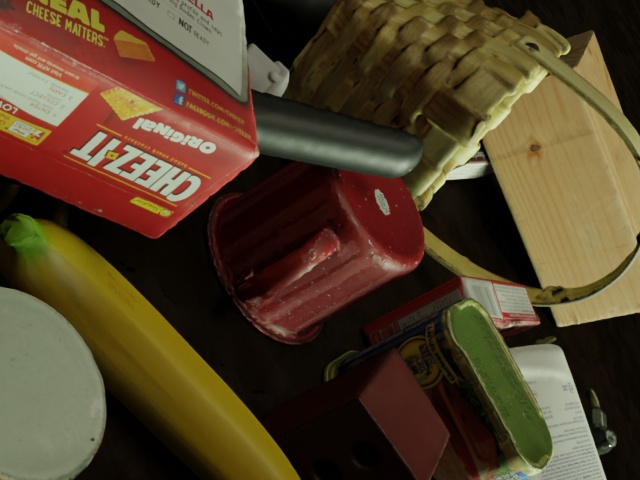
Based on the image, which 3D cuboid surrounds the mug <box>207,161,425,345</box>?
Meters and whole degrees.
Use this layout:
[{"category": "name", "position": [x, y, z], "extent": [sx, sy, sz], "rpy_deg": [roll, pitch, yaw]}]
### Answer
[{"category": "mug", "position": [-0.004, 0.001, 0.554], "extent": [0.093, 0.082, 0.117], "rpy_deg": [57, 29, -2]}]

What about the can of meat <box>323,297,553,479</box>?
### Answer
[{"category": "can of meat", "position": [0.065, 0.092, 0.571], "extent": [0.102, 0.084, 0.057], "rpy_deg": [62, 30, 5]}]

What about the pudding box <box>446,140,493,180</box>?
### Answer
[{"category": "pudding box", "position": [0.107, -0.095, 0.854], "extent": [0.113, 0.039, 0.090], "rpy_deg": [-12, 74, -59]}]

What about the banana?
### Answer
[{"category": "banana", "position": [-0.069, 0.055, 0.432], "extent": [0.197, 0.037, 0.070], "rpy_deg": [50, 0, -30]}]

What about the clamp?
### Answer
[{"category": "clamp", "position": [-0.067, -0.077, 0.488], "extent": [0.209, 0.036, 0.165], "rpy_deg": [-18, 66, -39]}]

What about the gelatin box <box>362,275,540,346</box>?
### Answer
[{"category": "gelatin box", "position": [0.080, 0.052, 0.642], "extent": [0.089, 0.073, 0.030], "rpy_deg": [10, 56, -54]}]

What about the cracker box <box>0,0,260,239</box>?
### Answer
[{"category": "cracker box", "position": [-0.112, -0.125, 0.398], "extent": [0.164, 0.072, 0.214], "rpy_deg": [25, 43, -38]}]

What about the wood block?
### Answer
[{"category": "wood block", "position": [0.202, -0.046, 0.848], "extent": [0.206, 0.091, 0.090], "rpy_deg": [65, 31, -19]}]

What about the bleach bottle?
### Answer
[{"category": "bleach bottle", "position": [0.138, 0.189, 0.614], "extent": [0.102, 0.068, 0.251], "rpy_deg": [-1, 67, -43]}]

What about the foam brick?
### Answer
[{"category": "foam brick", "position": [0.011, 0.095, 0.493], "extent": [0.053, 0.078, 0.051], "rpy_deg": [56, 28, -5]}]

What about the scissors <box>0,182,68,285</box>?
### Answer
[{"category": "scissors", "position": [-0.135, -0.065, 0.482], "extent": [0.096, 0.016, 0.201], "rpy_deg": [40, 34, -30]}]
